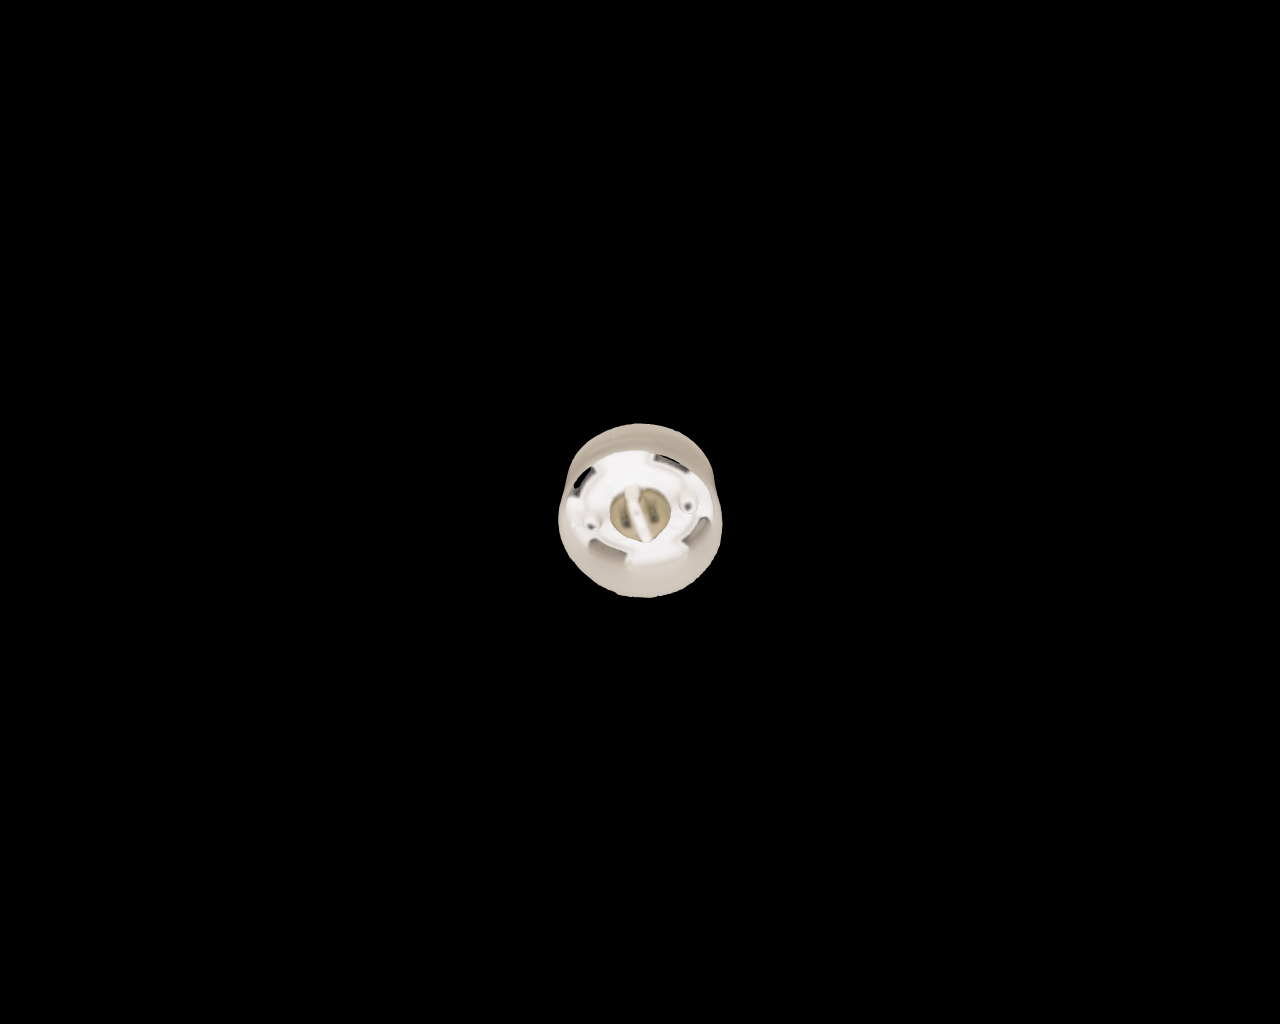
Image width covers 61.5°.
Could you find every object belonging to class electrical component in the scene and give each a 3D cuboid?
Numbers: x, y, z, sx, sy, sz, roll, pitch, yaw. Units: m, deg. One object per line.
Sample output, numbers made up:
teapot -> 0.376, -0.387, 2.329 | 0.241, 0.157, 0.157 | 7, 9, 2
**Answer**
electrical component -> 0.001, -0.003, 0.650 | 0.099, 0.099, 0.064 | 0, 41, 0
